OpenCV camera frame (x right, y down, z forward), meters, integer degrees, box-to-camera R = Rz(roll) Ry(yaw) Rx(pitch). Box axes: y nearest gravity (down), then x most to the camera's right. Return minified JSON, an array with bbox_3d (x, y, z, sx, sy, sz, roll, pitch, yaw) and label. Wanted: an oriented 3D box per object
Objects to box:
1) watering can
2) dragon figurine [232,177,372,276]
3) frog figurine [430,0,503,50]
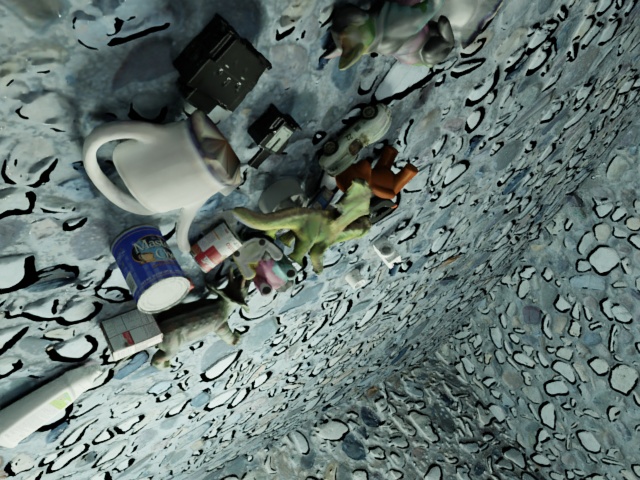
[{"bbox_3d":[-0.237,-0.095,0.882,0.224,0.106,0.341,-21,147,7],"label":"watering can"},{"bbox_3d":[0.003,-0.057,1.126,0.242,0.124,0.405,-42,151,6],"label":"dragon figurine"},{"bbox_3d":[0.252,-0.466,0.984,0.158,0.125,0.135,36,117,-24],"label":"frog figurine"}]
